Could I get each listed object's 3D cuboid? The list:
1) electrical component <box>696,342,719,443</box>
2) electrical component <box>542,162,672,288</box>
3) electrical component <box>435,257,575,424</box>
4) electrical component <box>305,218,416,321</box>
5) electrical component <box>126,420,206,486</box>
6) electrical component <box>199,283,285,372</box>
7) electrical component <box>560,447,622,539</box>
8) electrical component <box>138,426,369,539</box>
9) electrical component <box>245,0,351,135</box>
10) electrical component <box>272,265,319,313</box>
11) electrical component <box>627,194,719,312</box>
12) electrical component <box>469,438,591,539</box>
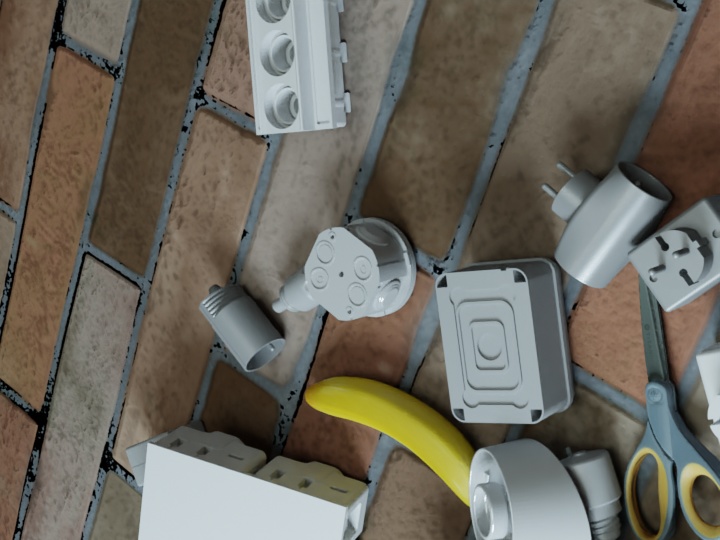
[{"bbox_3d":[0.242,0.089,0.673,0.047,0.076,0.083,-16,88,37],"label":"electrical component"},{"bbox_3d":[0.159,-0.042,0.734,0.079,0.043,0.077,44,121,23],"label":"electrical component"},{"bbox_3d":[0.107,0.050,0.780,0.078,0.057,0.113,-5,95,36],"label":"electrical component"},{"bbox_3d":[0.000,0.000,0.854,0.080,0.051,0.080,7,102,36],"label":"electrical component"},{"bbox_3d":[-0.174,0.191,1.018,0.066,0.047,0.076,-25,83,36],"label":"electrical component"},{"bbox_3d":[-0.107,0.045,0.946,0.081,0.043,0.043,50,123,19],"label":"electrical component"},{"bbox_3d":[0.167,0.163,0.764,0.040,0.040,0.078,-20,86,37],"label":"electrical component"},{"bbox_3d":[-0.093,0.213,0.930,0.186,0.060,0.105,14,106,19],"label":"electrical component"},{"bbox_3d":[-0.047,-0.171,0.853,0.079,0.063,0.121,1,98,37],"label":"electrical component"},{"bbox_3d":[-0.051,0.019,0.906,0.061,0.035,0.035,-31,79,38],"label":"electrical component"},{"bbox_3d":[0.206,-0.009,0.683,0.066,0.077,0.047,-41,73,34],"label":"electrical component"},{"bbox_3d":[0.118,0.172,0.776,0.099,0.064,0.099,176,90,-77],"label":"electrical component"}]
